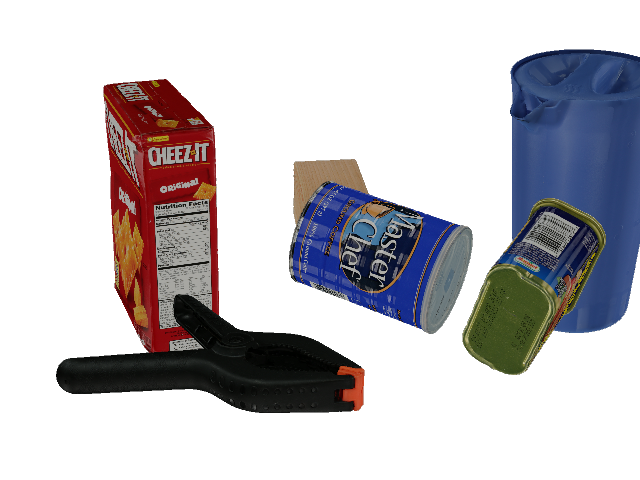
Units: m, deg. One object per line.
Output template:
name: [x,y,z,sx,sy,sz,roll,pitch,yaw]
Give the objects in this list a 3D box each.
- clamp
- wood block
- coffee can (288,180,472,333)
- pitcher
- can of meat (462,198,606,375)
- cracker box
clamp: [-0.063,0.085,0.787,0.210,0.036,0.164,7,20,17]
wood block: [0.018,-0.027,1.418,0.090,0.090,0.206,-2,27,-6]
coffee can: [0.056,0.014,0.985,0.140,0.103,0.102,20,7,21]
pitcher: [0.243,-0.046,0.969,0.149,0.243,0.145,3,29,10]
can of meat: [0.148,0.035,0.750,0.057,0.102,0.083,30,48,17]
cracker box: [-0.149,-0.023,0.980,0.072,0.214,0.164,-9,25,-20]
